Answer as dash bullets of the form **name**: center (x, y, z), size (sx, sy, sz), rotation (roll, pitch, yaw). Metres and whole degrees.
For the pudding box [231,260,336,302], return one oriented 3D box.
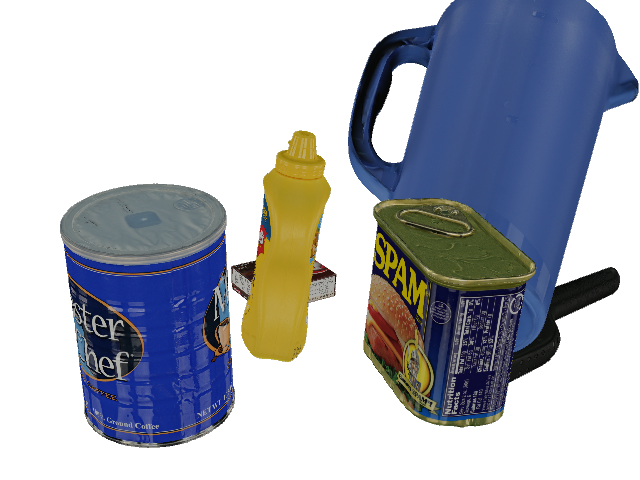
- **pudding box**: center (-0.049, 0.054, 1.411), size (0.113, 0.039, 0.090), rotation (-15, 27, -29)

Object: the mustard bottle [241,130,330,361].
- **mustard bottle**: center (-0.027, 0.000, 0.911), size (0.058, 0.192, 0.096), rotation (9, 22, -3)

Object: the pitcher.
- **pitcher**: center (0.104, -0.051, 0.711), size (0.149, 0.242, 0.145), rotation (-20, -52, 44)

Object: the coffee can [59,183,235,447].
- **coffee can**: center (-0.109, 0.047, 0.693), size (0.103, 0.140, 0.103), rotation (0, 27, 0)

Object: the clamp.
- **clamp**: center (0.163, 0.061, 0.958), size (0.165, 0.036, 0.209), rotation (15, 34, 24)

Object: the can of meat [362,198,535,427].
- **can of meat**: center (0.061, 0.035, 0.548), size (0.057, 0.084, 0.102), rotation (-3, 24, -18)
